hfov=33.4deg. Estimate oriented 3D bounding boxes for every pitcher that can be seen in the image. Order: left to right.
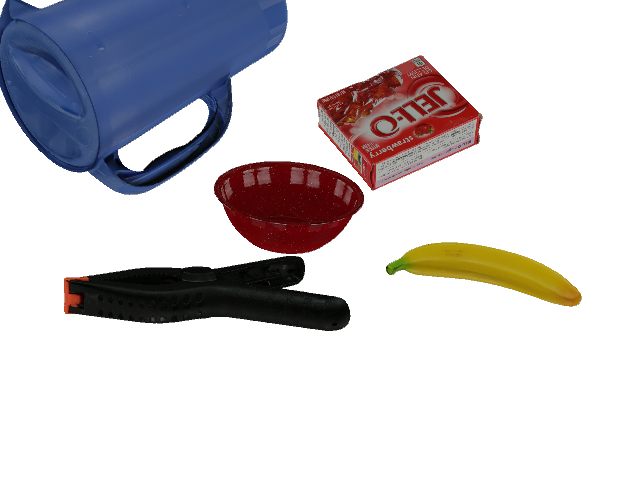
[{"bbox_3d":[-0.139,-0.158,0.915,0.145,0.149,0.242,29,47,32],"label":"pitcher"}]

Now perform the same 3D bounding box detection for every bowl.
[{"bbox_3d":[-0.036,-0.030,1.153,0.162,0.055,0.162,5,27,-3],"label":"bowl"}]

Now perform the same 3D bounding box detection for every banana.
[{"bbox_3d":[0.170,0.034,1.105,0.198,0.037,0.069,8,38,11],"label":"banana"}]

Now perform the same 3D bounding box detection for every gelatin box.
[{"bbox_3d":[0.053,-0.082,0.726,0.089,0.073,0.030,-25,-36,-16],"label":"gelatin box"}]

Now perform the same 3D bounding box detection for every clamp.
[{"bbox_3d":[-0.086,0.042,0.814,0.209,0.036,0.165,-2,11,-20],"label":"clamp"}]
